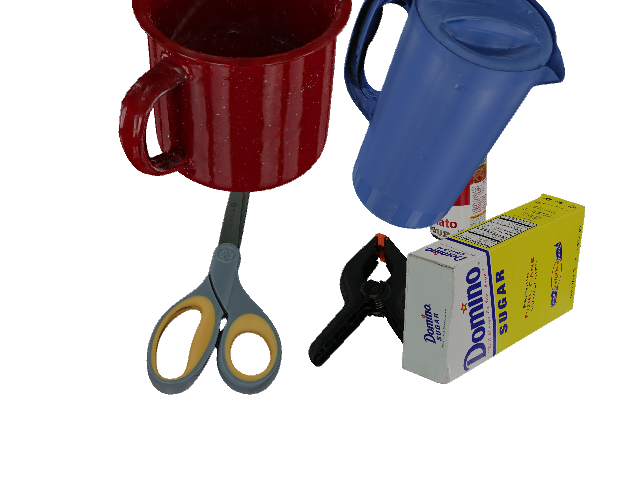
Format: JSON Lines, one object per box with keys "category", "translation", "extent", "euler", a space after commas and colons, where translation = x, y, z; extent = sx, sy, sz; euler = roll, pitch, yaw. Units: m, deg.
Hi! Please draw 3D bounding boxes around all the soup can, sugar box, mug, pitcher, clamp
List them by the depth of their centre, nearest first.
{"category": "mug", "translation": [-0.042, -0.069, 0.474], "extent": [0.093, 0.081, 0.117], "euler": [31, 53, 22]}
{"category": "sugar box", "translation": [0.132, 0.033, 0.794], "extent": [0.048, 0.093, 0.175], "euler": [18, 28, 37]}
{"category": "pitcher", "translation": [0.104, -0.128, 1.007], "extent": [0.144, 0.149, 0.243], "euler": [-10, -34, -26]}
{"category": "clamp", "translation": [0.066, 0.065, 1.085], "extent": [0.120, 0.171, 0.039], "euler": [11, -38, 11]}
{"category": "soup can", "translation": [0.164, -0.056, 1.277], "extent": [0.068, 0.102, 0.068], "euler": [-2, 27, 1]}

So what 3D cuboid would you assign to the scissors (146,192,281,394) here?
{"category": "scissors", "translation": [-0.050, 0.025, 0.733], "extent": [0.096, 0.201, 0.016], "euler": [21, -34, 10]}
